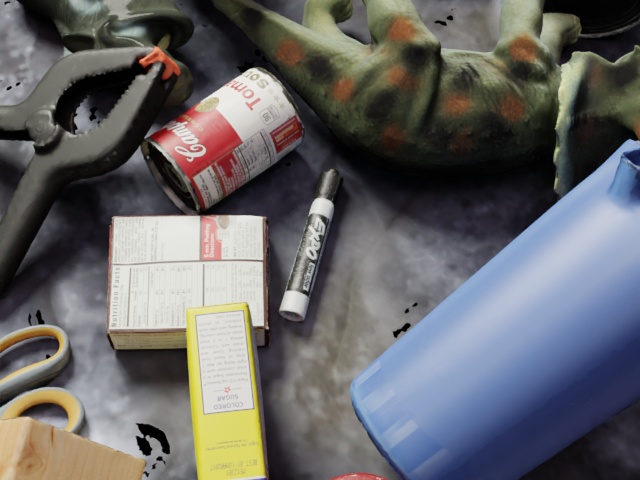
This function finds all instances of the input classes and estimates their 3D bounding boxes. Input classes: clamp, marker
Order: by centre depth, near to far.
[{"bbox_3d":[-0.189,-0.062,0.754,0.210,0.036,0.164,-25,70,11],"label":"clamp"},{"bbox_3d":[-0.005,0.001,0.772,0.020,0.020,0.121,14,65,4],"label":"marker"}]

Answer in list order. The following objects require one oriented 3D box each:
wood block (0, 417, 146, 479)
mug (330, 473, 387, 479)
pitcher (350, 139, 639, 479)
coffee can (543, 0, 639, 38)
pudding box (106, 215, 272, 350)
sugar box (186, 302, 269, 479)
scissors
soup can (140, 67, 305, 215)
[{"bbox_3d":[-0.182,0.216,0.607,0.090,0.090,0.206,31,58,-36],"label":"wood block"},{"bbox_3d":[0.034,0.192,0.648,0.117,0.081,0.093,11,64,3],"label":"mug"},{"bbox_3d":[0.147,0.067,0.668,0.243,0.145,0.149,-38,87,4],"label":"pitcher"},{"bbox_3d":[0.218,-0.249,0.854,0.103,0.103,0.140,8,65,1],"label":"coffee can"},{"bbox_3d":[-0.091,0.029,0.745,0.113,0.039,0.090,-1,66,-1],"label":"pudding box"},{"bbox_3d":[-0.055,0.137,0.665,0.048,0.093,0.176,-4,64,-3],"label":"sugar box"},{"bbox_3d":[-0.242,0.133,0.702,0.201,0.016,0.096,-37,71,-17],"label":"scissors"},{"bbox_3d":[-0.070,-0.072,0.777,0.102,0.068,0.068,-37,71,-18],"label":"soup can"}]
